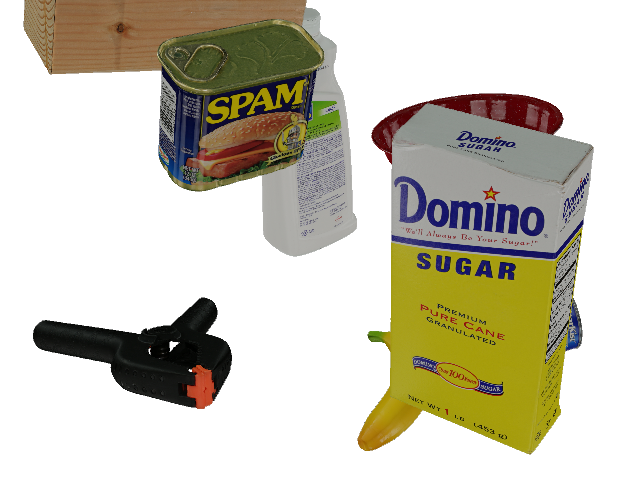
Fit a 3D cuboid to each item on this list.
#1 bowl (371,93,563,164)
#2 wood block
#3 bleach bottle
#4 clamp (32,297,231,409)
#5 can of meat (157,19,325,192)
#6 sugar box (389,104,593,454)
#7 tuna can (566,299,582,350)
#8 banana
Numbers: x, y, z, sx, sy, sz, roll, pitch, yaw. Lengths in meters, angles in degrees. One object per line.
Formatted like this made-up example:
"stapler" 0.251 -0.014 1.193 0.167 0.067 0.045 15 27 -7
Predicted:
"bowl" 0.127 -0.075 0.915 0.162 0.055 0.162 -8 24 3
"wood block" -0.123 -0.195 0.856 0.205 0.091 0.090 -7 37 -27
"bleach bottle" -0.011 -0.110 1.060 0.102 0.251 0.068 -26 43 -33
"clamp" -0.123 0.087 0.870 0.164 0.036 0.210 -11 16 -32
"can of meat" -0.054 -0.086 0.684 0.101 0.084 0.057 -17 50 -26
"sugar box" 0.084 0.023 0.561 0.093 0.176 0.048 18 42 28
"tuna can" 0.259 0.084 1.196 0.033 0.086 0.086 -16 2 -8
"banana" 0.076 0.136 1.022 0.070 0.037 0.197 -23 19 15
